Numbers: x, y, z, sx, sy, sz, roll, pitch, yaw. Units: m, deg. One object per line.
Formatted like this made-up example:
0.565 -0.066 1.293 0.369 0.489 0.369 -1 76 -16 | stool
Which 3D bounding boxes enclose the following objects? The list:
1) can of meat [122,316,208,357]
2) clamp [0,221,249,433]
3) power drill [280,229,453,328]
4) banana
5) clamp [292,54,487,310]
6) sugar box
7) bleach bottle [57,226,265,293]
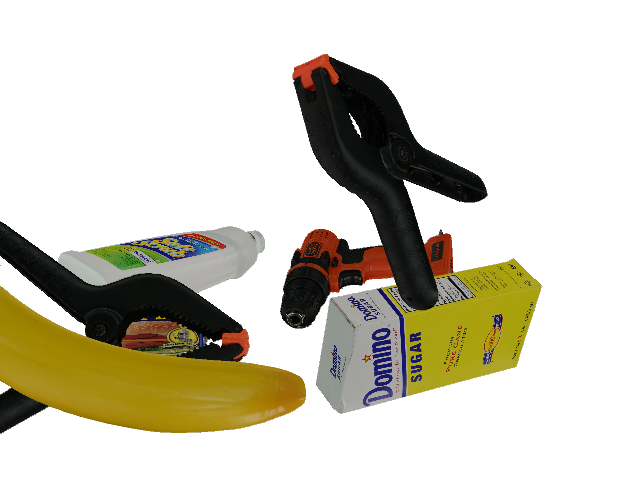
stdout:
-0.148 0.097 0.931 0.102 0.057 0.084 -2 28 -5 | can of meat
-0.156 0.058 0.742 0.210 0.164 0.036 -4 -19 -4 | clamp
0.054 0.042 1.204 0.188 0.057 0.184 1 29 10 | power drill
-0.107 0.056 0.519 0.198 0.069 0.037 21 -38 16 | banana
0.040 -0.040 0.679 0.039 0.120 0.171 -25 -55 40 | clamp
0.087 0.076 0.857 0.175 0.093 0.048 -13 40 -27 | sugar box
-0.169 0.027 1.225 0.103 0.068 0.250 24 29 38 | bleach bottle
